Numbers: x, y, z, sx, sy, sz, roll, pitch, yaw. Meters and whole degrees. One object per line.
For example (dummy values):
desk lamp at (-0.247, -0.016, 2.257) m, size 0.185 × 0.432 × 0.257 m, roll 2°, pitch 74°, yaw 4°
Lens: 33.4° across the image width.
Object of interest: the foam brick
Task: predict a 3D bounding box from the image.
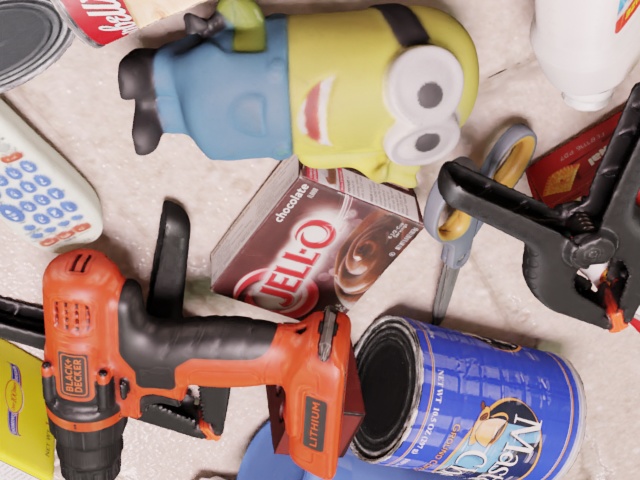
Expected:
foam brick at (-0.005, 0.104, 0.741) m, size 0.051 × 0.078 × 0.053 m, roll 7°, pitch 132°, yaw -17°

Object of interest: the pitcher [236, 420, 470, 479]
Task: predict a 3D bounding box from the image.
pitcher at (0.062, 0.211, 0.839) m, size 0.242 × 0.149 × 0.145 m, roll 28°, pitch 146°, yaw -30°

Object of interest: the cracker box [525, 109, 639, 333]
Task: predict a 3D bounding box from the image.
cracker box at (0.255, -0.012, 0.677) m, size 0.164 × 0.072 × 0.213 m, roll -33°, pitch 131°, yaw 21°

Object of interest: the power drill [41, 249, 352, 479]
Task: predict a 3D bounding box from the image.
power drill at (-0.078, 0.097, 0.657) m, size 0.187 × 0.057 × 0.184 m, roll 7°, pitch 126°, yaw 2°

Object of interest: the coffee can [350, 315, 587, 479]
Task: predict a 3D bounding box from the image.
coffee can at (0.101, 0.117, 0.754) m, size 0.140 × 0.103 × 0.103 m, roll 15°, pitch 131°, yaw -24°

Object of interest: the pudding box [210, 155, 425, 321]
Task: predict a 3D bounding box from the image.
pudding box at (-0.004, 0.001, 0.662) m, size 0.089 × 0.039 × 0.114 m, roll 20°, pitch 128°, yaw -26°

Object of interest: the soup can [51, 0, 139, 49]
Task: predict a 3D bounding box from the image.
soup can at (-0.071, -0.138, 0.484) m, size 0.102 × 0.068 × 0.068 m, roll -22°, pitch 135°, yaw 12°

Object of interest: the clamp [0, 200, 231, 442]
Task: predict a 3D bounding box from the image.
clamp at (-0.112, 0.066, 0.710) m, size 0.165 × 0.036 × 0.209 m, roll -27°, pitch 130°, yaw 17°

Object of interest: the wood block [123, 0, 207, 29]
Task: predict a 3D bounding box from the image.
wood block at (-0.066, -0.193, 0.367) m, size 0.090 × 0.091 × 0.206 m, roll -21°, pitch 115°, yaw 10°

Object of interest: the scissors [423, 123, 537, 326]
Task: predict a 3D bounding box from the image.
scissors at (0.101, -0.008, 0.683) m, size 0.096 × 0.016 × 0.201 m, roll -42°, pitch 157°, yaw -9°

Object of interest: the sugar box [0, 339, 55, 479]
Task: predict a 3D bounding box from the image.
sugar box at (-0.243, 0.088, 0.667) m, size 0.048 × 0.093 × 0.176 m, roll -31°, pitch 133°, yaw 18°

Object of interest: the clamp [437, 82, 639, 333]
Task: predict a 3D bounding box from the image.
clamp at (0.151, -0.012, 0.582) m, size 0.120 × 0.039 × 0.171 m, roll -24°, pitch 136°, yaw 22°

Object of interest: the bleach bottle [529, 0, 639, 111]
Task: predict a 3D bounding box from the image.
bleach bottle at (0.138, -0.161, 0.496) m, size 0.068 × 0.102 × 0.251 m, roll 25°, pitch 152°, yaw 24°

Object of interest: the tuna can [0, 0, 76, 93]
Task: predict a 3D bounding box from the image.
tuna can at (-0.160, -0.102, 0.502) m, size 0.086 × 0.034 × 0.086 m, roll -26°, pitch 168°, yaw -6°
